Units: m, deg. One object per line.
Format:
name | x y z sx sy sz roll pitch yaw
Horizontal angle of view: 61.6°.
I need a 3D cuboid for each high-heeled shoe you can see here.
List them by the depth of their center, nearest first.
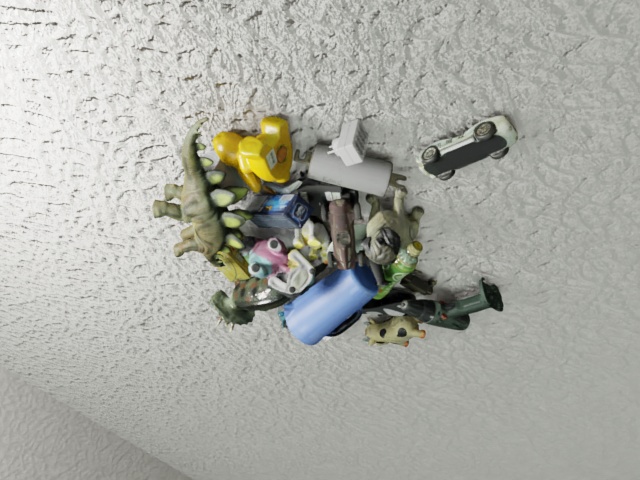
high-heeled shoe | 0.135 0.148 1.461 0.248 0.086 0.145 27 139 -24

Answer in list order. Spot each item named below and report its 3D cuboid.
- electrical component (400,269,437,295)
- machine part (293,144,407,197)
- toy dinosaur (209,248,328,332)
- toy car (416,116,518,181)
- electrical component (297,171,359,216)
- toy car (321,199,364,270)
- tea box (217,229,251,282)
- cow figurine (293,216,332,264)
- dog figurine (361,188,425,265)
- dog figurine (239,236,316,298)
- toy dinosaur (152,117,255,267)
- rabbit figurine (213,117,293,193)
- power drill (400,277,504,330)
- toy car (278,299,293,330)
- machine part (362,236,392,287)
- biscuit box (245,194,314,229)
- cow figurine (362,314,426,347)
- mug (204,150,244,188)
electrical component | 0.257 0.109 1.409 0.102 0.045 0.078 29 167 -13
machine part | 0.063 -0.147 1.133 0.243 0.079 0.079 14 141 -1
toy dinosaur | -0.146 0.135 1.444 0.405 0.192 0.131 -18 133 35
toy car | 0.284 -0.176 1.051 0.202 0.056 0.073 -21 135 37
electrical component | 0.020 -0.100 1.219 0.134 0.058 0.114 5 142 11
toy car | 0.053 -0.004 1.216 0.089 0.053 0.201 -3 127 5
tea box | -0.242 0.021 1.412 0.068 0.098 0.169 -12 132 28
cow figurine | -0.004 -0.003 1.328 0.068 0.098 0.167 -11 153 23
dog figurine | 0.159 0.003 1.194 0.121 0.190 0.172 -21 131 36
dog figurine | -0.115 0.058 1.339 0.191 0.108 0.219 34 174 -11
toy dinosaur | -0.254 -0.076 1.179 0.199 0.105 0.470 0 142 6
rabbit figurine | -0.145 -0.187 1.148 0.173 0.122 0.162 13 153 24
power drill | 0.352 0.171 1.392 0.232 0.086 0.207 26 133 -38
toy car | -0.065 0.180 1.546 0.162 0.109 0.103 -30 107 30
machine part | 0.136 0.050 1.305 0.039 0.084 0.138 -10 107 29
biscuit box | -0.099 -0.065 1.232 0.062 0.059 0.203 42 160 -29
cow figurine | 0.207 0.265 1.570 0.127 0.085 0.195 17 150 -17
mug | -0.236 -0.138 1.236 0.110 0.081 0.107 -17 137 31
